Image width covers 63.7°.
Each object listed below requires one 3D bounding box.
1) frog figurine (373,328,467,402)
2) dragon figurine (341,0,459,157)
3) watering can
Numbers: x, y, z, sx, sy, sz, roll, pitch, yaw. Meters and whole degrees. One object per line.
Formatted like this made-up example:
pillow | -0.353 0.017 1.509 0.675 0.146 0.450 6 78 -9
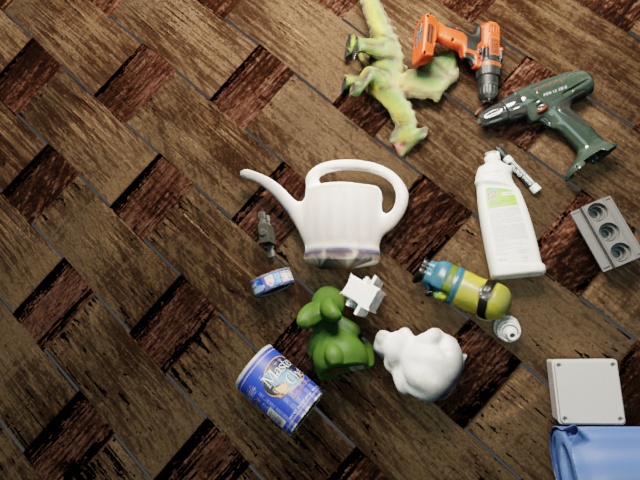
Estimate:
frog figurine | 0.178 0.215 0.950 0.160 0.124 0.136 36 106 3
dragon figurine | 0.177 -0.382 1.105 0.243 0.121 0.413 9 81 -6
watering can | 0.003 -0.052 1.043 0.347 0.103 0.226 0 79 9
